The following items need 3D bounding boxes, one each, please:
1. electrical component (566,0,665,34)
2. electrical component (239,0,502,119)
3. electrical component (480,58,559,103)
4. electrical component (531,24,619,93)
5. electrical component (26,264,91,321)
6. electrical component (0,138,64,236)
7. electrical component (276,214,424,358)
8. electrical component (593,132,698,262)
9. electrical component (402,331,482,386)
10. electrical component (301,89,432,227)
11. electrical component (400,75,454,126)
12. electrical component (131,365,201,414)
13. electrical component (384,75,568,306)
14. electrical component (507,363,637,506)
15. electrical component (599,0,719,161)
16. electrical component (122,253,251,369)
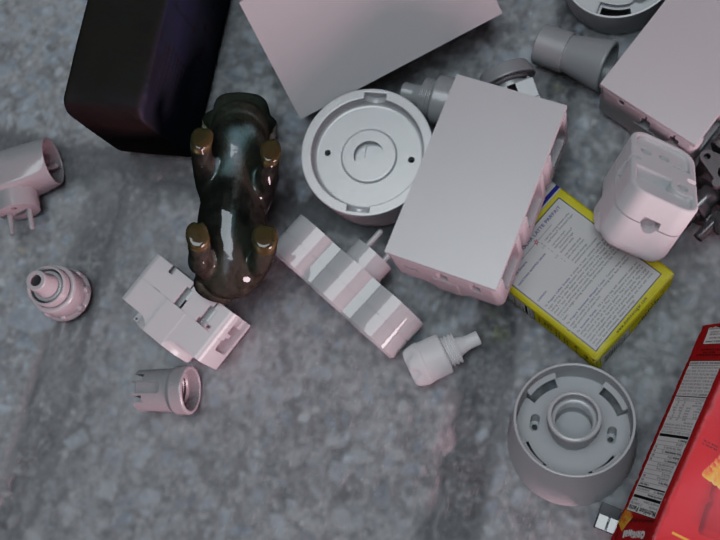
[{"bbox_3d":[0.215,-0.248,0.887,0.099,0.064,0.099,-2,76,10],"label":"electrical component"},{"bbox_3d":[0.008,-0.218,0.898,0.186,0.060,0.105,-27,103,3],"label":"electrical component"},{"bbox_3d":[0.127,-0.141,0.888,0.066,0.048,0.055,-19,81,6],"label":"electrical component"},{"bbox_3d":[0.175,-0.178,0.891,0.065,0.044,0.044,24,82,20],"label":"electrical component"},{"bbox_3d":[-0.261,0.016,0.913,0.048,0.062,0.048,-2,76,10],"label":"electrical component"},{"bbox_3d":[-0.304,-0.070,0.952,0.077,0.043,0.079,-15,74,7],"label":"electrical component"},{"bbox_3d":[0.000,0.000,0.873,0.138,0.052,0.073,42,87,17],"label":"electrical component"},{"bbox_3d":[0.215,-0.053,0.812,0.054,0.095,0.059,24,126,-2],"label":"electrical component"},{"bbox_3d":[0.067,0.066,0.854,0.061,0.035,0.035,-25,73,1],"label":"electrical component"},{"bbox_3d":[0.011,-0.088,0.888,0.108,0.060,0.108,-2,76,10],"label":"electrical component"},{"bbox_3d":[0.065,-0.142,0.901,0.062,0.043,0.043,16,80,15],"label":"electrical component"},{"bbox_3d":[-0.160,0.099,0.887,0.046,0.040,0.040,-2,76,16],"label":"electrical component"},{"bbox_3d":[0.091,-0.059,0.820,0.089,0.061,0.150,19,79,17],"label":"electrical component"},{"bbox_3d":[0.162,0.123,0.820,0.099,0.064,0.099,-3,62,7],"label":"electrical component"},{"bbox_3d":[0.272,-0.170,0.859,0.089,0.061,0.150,37,86,16],"label":"electrical component"},{"bbox_3d":[-0.146,0.038,0.892,0.089,0.050,0.055,37,85,16],"label":"electrical component"}]
